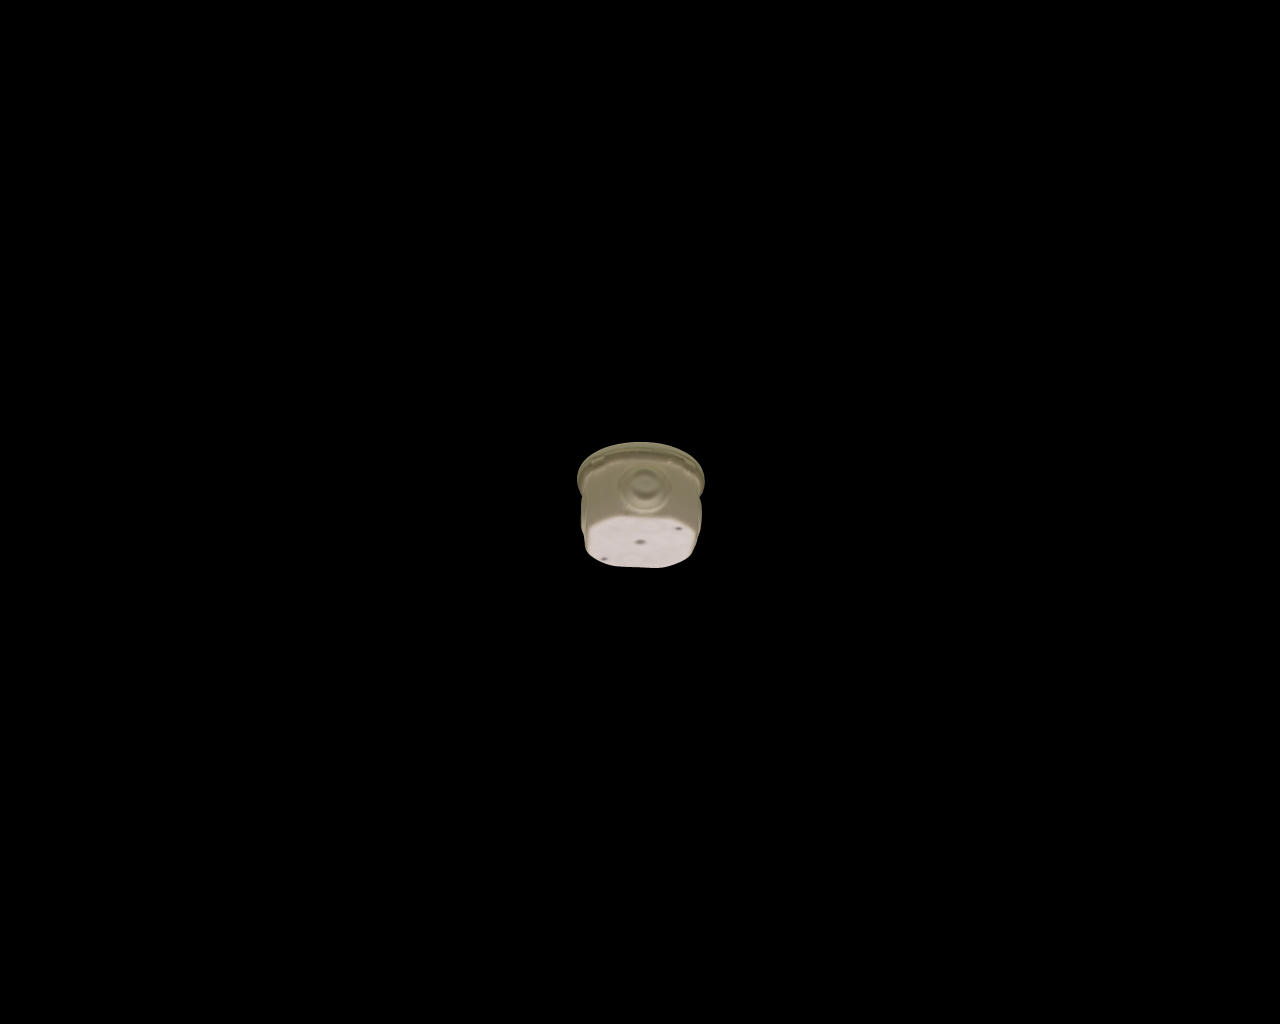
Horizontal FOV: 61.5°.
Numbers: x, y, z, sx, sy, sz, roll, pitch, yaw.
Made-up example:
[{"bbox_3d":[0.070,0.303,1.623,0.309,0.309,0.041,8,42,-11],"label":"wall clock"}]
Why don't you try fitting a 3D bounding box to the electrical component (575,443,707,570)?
[{"bbox_3d":[0.001,-0.003,0.650,0.080,0.051,0.080,0,-30,0],"label":"electrical component"}]
